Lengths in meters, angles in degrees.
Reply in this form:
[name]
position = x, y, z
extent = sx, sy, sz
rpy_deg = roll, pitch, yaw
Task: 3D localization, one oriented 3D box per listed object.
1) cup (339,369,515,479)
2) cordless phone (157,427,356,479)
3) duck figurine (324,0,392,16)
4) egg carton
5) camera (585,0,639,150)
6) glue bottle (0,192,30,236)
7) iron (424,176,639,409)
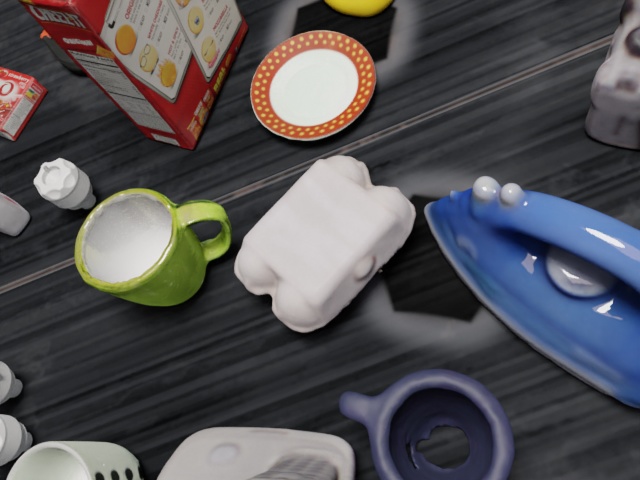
[cup]
position = 0.074, 0.140, 0.408
extent = 0.117, 0.095, 0.092
rpy_deg = 16, 74, 19
[cordless phone]
position = -0.058, 0.169, 0.379
extent = 0.147, 0.185, 0.094
rpy_deg = -3, 68, 13
[duck figurine]
position = 0.029, -0.293, 0.593
extent = 0.077, 0.086, 0.104
rpy_deg = -42, 66, -5
[egg carton]
position = 0.005, 0.002, 0.493
extent = 0.107, 0.069, 0.150
rpy_deg = 39, 82, 23
[camera]
position = 0.306, -0.149, 0.462
extent = 0.136, 0.101, 0.143
rpy_deg = 21, 76, 20
[glue bottle]
position = -0.363, -0.058, 0.547
extent = 0.078, 0.173, 0.037
rpy_deg = 24, 76, 21
[iron]
position = 0.179, 0.014, 0.406
extent = 0.257, 0.142, 0.119
rpy_deg = 32, 79, 22
